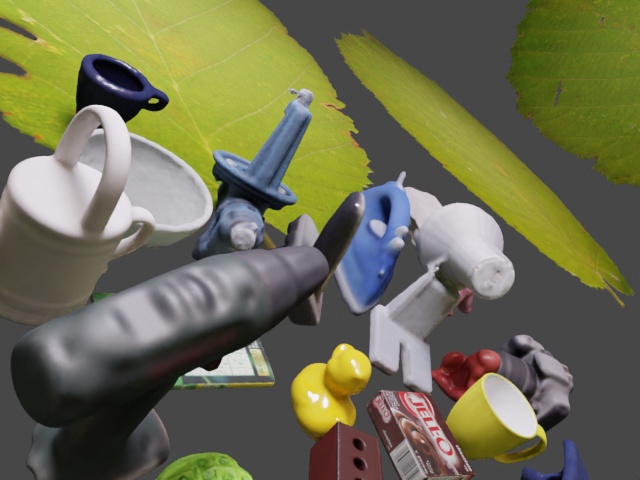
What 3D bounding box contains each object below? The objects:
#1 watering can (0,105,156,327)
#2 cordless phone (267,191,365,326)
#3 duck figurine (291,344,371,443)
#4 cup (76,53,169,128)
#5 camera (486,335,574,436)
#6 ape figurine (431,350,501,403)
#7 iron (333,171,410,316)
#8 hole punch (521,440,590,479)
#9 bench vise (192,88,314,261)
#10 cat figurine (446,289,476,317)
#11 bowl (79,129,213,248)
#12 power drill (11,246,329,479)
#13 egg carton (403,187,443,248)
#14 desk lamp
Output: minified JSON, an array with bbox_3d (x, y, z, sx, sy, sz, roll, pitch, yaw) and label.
[{"bbox_3d":[-0.216,-0.024,0.474,0.101,0.194,0.173,45,28,13],"label":"watering can"},{"bbox_3d":[0.007,0.003,0.716,0.094,0.185,0.147,30,28,-17],"label":"cordless phone"},{"bbox_3d":[0.020,0.157,0.607,0.078,0.086,0.104,29,29,-18],"label":"duck figurine"},{"bbox_3d":[-0.267,-0.175,0.750,0.118,0.095,0.091,13,37,-40],"label":"cup"},{"bbox_3d":[0.302,0.200,0.871,0.137,0.100,0.143,27,29,-21],"label":"camera"},{"bbox_3d":[0.210,0.184,0.792,0.076,0.092,0.077,29,28,-18],"label":"ape figurine"},{"bbox_3d":[0.095,-0.006,0.886,0.119,0.141,0.258,31,28,-15],"label":"iron"},{"bbox_3d":[0.313,0.321,0.710,0.101,0.091,0.109,42,27,7],"label":"hole punch"},{"bbox_3d":[-0.063,-0.068,0.700,0.122,0.219,0.207,18,33,-34],"label":"bench vise"},{"bbox_3d":[0.268,0.070,1.007,0.128,0.117,0.067,0,46,-51],"label":"cat figurine"},{"bbox_3d":[-0.211,-0.045,0.643,0.168,0.074,0.167,30,29,-18],"label":"bowl"},{"bbox_3d":[-0.112,0.091,0.411,0.075,0.208,0.230,48,28,18],"label":"power drill"},{"bbox_3d":[0.210,-0.041,1.159,0.108,0.069,0.150,12,37,-41],"label":"egg carton"},{"bbox_3d":[0.171,0.069,0.786,0.118,0.213,0.203,32,28,-12],"label":"desk lamp"}]
